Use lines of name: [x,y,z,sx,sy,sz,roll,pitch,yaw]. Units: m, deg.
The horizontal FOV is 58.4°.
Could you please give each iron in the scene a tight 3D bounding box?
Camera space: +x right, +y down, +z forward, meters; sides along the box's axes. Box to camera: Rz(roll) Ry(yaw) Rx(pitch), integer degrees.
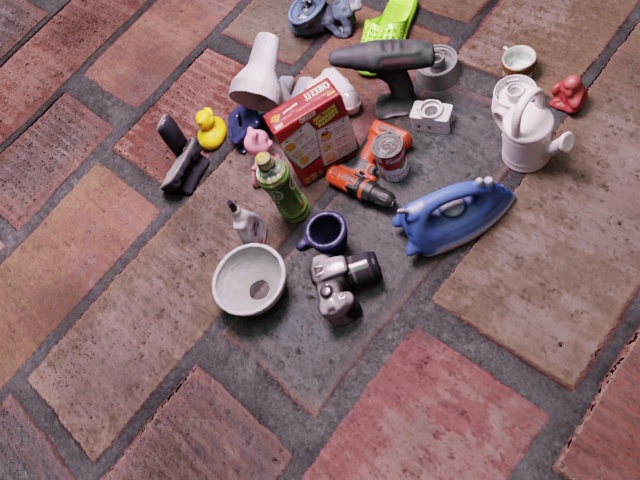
iron: [0.271,-0.071,1.149,0.258,0.142,0.118,-25,59,4]

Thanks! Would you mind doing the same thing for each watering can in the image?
watering can: [0.424,-0.226,1.149,0.172,0.194,0.101,15,69,24]

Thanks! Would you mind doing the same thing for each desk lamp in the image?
desk lamp: [-0.119,-0.380,1.389,0.117,0.214,0.203,9,67,22]

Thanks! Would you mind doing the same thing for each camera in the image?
camera: [0.057,0.081,1.162,0.136,0.101,0.143,-19,60,8]

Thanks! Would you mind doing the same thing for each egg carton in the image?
egg carton: [0.031,-0.356,1.414,0.107,0.069,0.150,-36,59,-2]

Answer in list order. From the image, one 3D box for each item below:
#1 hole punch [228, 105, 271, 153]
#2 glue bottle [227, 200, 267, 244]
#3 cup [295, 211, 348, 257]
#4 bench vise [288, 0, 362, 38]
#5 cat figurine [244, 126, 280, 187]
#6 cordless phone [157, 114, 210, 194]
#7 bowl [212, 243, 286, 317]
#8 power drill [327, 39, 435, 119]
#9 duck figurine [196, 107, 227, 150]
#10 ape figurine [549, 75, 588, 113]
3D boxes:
hole punch: [-0.186,-0.291,1.436,0.101,0.091,0.108,-20,59,7]
glue bottle: [-0.164,-0.039,1.251,0.037,0.173,0.078,-3,63,17]
cup: [0.011,0.004,1.219,0.118,0.095,0.091,-30,59,1]
bench vise: [-0.003,-0.629,1.478,0.207,0.220,0.121,-12,61,12]
cat figurine: [-0.146,-0.206,1.365,0.067,0.118,0.128,-5,62,15]
cordless phone: [-0.363,-0.208,1.395,0.094,0.185,0.148,12,68,23]
bowl: [-0.142,0.095,1.233,0.167,0.075,0.167,-7,62,14]
power drill: [0.150,-0.372,1.303,0.229,0.209,0.075,-9,61,13]
duck figurine: [-0.290,-0.292,1.473,0.077,0.086,0.104,-2,63,17]
ape figurine: [0.534,-0.317,1.221,0.076,0.092,0.078,-13,61,11]
